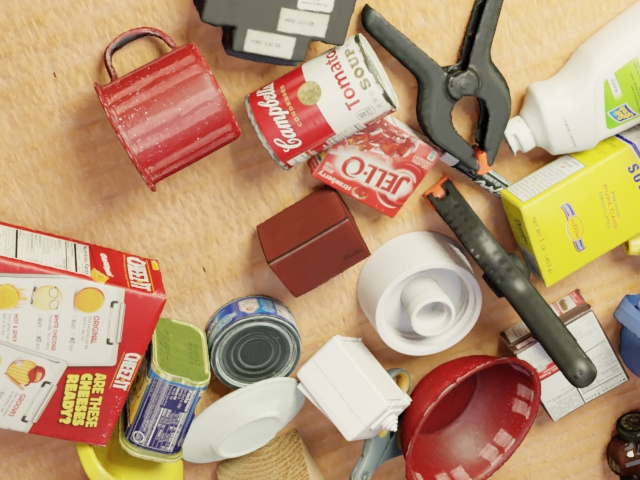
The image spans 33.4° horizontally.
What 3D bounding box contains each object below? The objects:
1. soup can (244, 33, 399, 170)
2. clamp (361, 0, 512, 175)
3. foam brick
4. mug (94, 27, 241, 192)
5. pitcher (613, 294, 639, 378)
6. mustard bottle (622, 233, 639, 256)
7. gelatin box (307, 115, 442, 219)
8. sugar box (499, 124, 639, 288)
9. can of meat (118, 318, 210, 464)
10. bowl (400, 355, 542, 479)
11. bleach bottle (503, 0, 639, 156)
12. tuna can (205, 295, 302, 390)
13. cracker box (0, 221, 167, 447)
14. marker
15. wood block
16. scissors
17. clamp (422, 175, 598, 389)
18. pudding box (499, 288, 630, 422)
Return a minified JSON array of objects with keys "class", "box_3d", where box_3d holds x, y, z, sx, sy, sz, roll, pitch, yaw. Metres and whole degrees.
[{"class":"soup can","box_3d":[0.002,-0.107,0.828,0.102,0.068,0.068,-27,123,13]},{"class":"clamp","box_3d":[0.118,-0.138,0.861,0.120,0.039,0.171,-25,117,7]},{"class":"foam brick","box_3d":[-0.006,0.001,0.904,0.078,0.051,0.053,-30,134,5]},{"class":"mug","box_3d":[-0.118,-0.106,0.804,0.081,0.093,0.117,-28,86,-2]},{"class":"pitcher","box_3d":[0.382,0.129,0.966,0.149,0.243,0.145,-21,119,-8]},{"class":"mustard bottle","box_3d":[0.373,-0.008,0.994,0.191,0.058,0.096,-8,120,-9]},{"class":"gelatin box","box_3d":[0.046,-0.068,0.893,0.089,0.030,0.073,27,110,-26]},{"class":"sugar box","box_3d":[0.252,-0.042,0.936,0.176,0.048,0.093,-29,123,-5]},{"class":"can of meat","box_3d":[-0.134,0.126,0.921,0.057,0.102,0.084,16,112,-18]},{"class":"bowl","box_3d":[0.132,0.166,1.012,0.161,0.055,0.162,-19,128,-26]},{"class":"bleach bottle","box_3d":[0.262,-0.149,0.881,0.251,0.068,0.102,-29,122,6]},{"class":"tuna can","box_3d":[-0.060,0.094,0.959,0.086,0.034,0.086,-6,121,-11]},{"class":"cracker box","box_3d":[-0.255,0.072,0.876,0.213,0.072,0.164,15,116,-22]},{"class":"marker","box_3d":[0.151,-0.051,0.936,0.121,0.020,0.020,30,109,-27]},{"class":"wood block","box_3d":[-0.017,0.301,1.058,0.090,0.091,0.206,-24,123,1]},{"class":"scissors","box_3d":[0.053,0.222,1.016,0.096,0.016,0.201,30,76,-44]},{"class":"clamp","box_3d":[0.164,0.036,0.914,0.036,0.164,0.210,-38,95,7]},{"class":"pudding box","box_3d":[0.241,0.115,1.045,0.090,0.039,0.113,-31,124,5]}]
